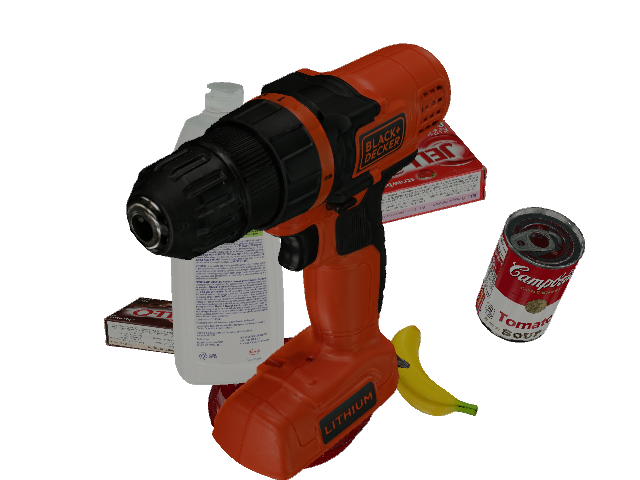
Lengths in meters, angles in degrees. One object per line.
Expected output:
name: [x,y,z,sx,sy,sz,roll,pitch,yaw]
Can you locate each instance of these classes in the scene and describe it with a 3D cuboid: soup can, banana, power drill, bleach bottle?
soup can: [0.176,0.031,0.911,0.068,0.068,0.102,0,-43,-11]
banana: [0.113,0.153,1.241,0.069,0.037,0.198,9,22,-21]
power drill: [-0.011,0.016,0.486,0.057,0.188,0.184,28,40,31]
bleach bottle: [-0.074,-0.006,0.891,0.102,0.251,0.068,-4,21,-18]

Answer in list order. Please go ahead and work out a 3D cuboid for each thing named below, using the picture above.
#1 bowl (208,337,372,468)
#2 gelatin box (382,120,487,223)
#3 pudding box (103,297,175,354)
bowl: [-0.024,0.166,1.024,0.162,0.055,0.162,-4,37,3]
gelatin box: [0.064,-0.050,0.762,0.089,0.030,0.073,-14,38,-12]
pudding box: [-0.187,0.102,1.271,0.114,0.039,0.090,3,14,19]
